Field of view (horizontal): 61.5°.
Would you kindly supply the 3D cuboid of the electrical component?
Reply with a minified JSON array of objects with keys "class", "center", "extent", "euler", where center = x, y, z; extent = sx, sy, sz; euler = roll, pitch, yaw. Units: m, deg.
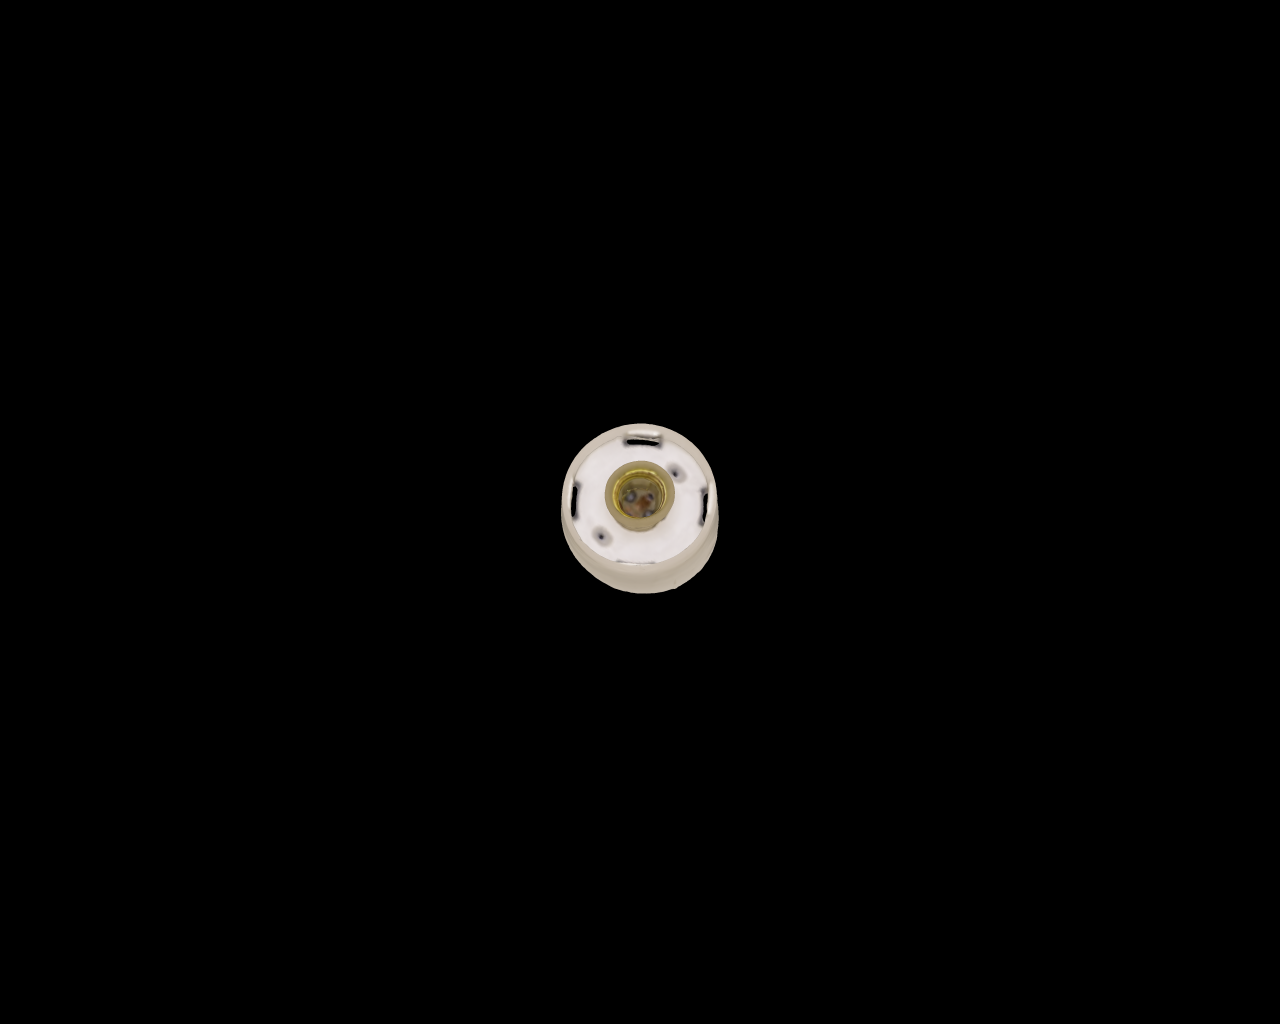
[{"class":"electrical component","center":[0.001,-0.003,0.650],"extent":[0.099,0.099,0.064],"euler":[0,-16,0]}]
